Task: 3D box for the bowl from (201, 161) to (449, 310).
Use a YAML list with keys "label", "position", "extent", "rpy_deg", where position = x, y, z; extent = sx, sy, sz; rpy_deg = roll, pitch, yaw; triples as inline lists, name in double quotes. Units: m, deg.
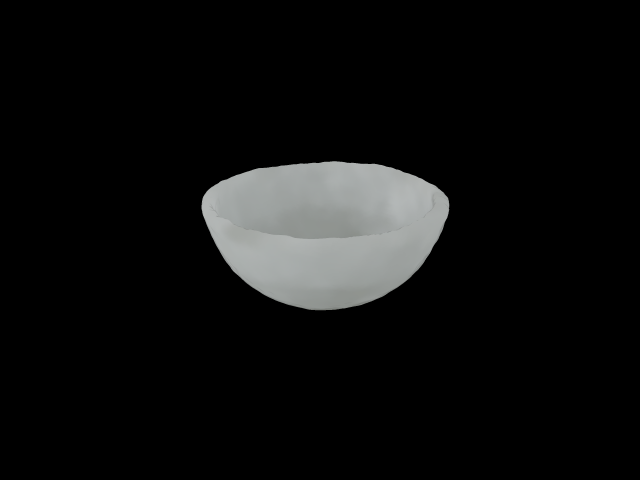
- label: "bowl"
  position: [0.004, 0.001, 0.400]
  extent: [0.167, 0.075, 0.167]
  rpy_deg: [0, 23, 0]
